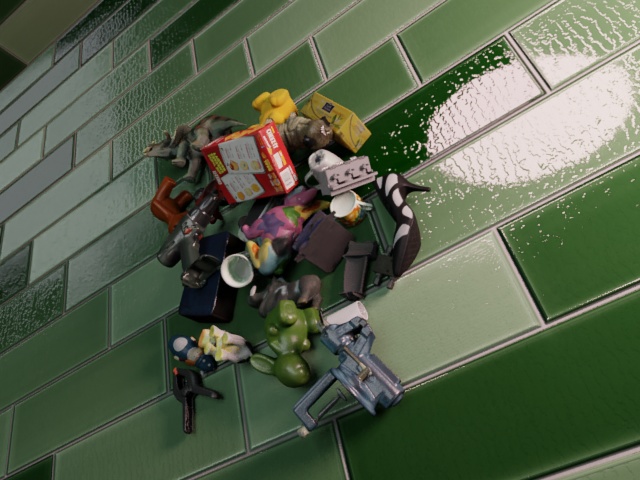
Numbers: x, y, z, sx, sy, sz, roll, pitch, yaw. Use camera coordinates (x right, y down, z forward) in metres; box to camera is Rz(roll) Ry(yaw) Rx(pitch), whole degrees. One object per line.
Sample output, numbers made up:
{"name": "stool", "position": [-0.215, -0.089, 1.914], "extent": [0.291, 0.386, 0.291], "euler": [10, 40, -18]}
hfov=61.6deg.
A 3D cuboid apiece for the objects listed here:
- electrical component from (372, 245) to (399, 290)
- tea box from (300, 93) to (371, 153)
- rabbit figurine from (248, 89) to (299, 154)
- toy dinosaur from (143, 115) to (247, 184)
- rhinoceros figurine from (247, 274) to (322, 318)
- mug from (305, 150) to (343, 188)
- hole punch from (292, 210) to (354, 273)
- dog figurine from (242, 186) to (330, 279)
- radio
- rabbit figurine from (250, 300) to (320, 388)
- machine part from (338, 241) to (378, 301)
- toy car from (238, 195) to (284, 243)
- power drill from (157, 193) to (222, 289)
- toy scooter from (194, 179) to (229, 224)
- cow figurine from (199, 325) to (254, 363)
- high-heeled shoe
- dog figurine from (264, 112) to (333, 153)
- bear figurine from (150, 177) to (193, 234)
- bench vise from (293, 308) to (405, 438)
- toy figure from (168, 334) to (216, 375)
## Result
{"name": "electrical component", "position": [0.148, 0.057, 1.145], "extent": [0.063, 0.021, 0.094], "euler": [12, 73, 38]}
{"name": "tea box", "position": [0.038, -0.298, 1.362], "extent": [0.068, 0.098, 0.170], "euler": [-52, 49, 1]}
{"name": "rabbit figurine", "position": [-0.140, -0.299, 1.452], "extent": [0.122, 0.162, 0.173], "euler": [9, 50, 36]}
{"name": "toy dinosaur", "position": [-0.344, -0.304, 1.601], "extent": [0.405, 0.131, 0.192], "euler": [-21, 53, 29]}
{"name": "rhinoceros figurine", "position": [-0.085, 0.130, 1.239], "extent": [0.190, 0.073, 0.112], "euler": [-18, 58, 27]}
{"name": "mug", "position": [0.010, -0.167, 1.307], "extent": [0.110, 0.107, 0.081], "euler": [-23, 54, 22]}
{"name": "hole punch", "position": [-0.003, -0.004, 1.229], "extent": [0.142, 0.115, 0.092], "euler": [-51, 40, 2]}
{"name": "dog figurine", "position": [-0.071, -0.031, 1.295], "extent": [0.219, 0.108, 0.192], "euler": [-34, 50, 13]}
{"name": "radio", "position": [-0.280, 0.100, 1.396], "extent": [0.131, 0.073, 0.229], "euler": [-10, 59, 33]}
{"name": "rabbit figurine", "position": [-0.076, 0.235, 1.144], "extent": [0.159, 0.121, 0.170], "euler": [-31, 49, 27]}
{"name": "machine part", "position": [0.083, 0.065, 1.178], "extent": [0.084, 0.039, 0.139], "euler": [2, 66, 31]}
{"name": "toy car", "position": [-0.148, -0.082, 1.410], "extent": [0.074, 0.056, 0.201], "euler": [22, 79, 47]}
{"name": "power drill", "position": [-0.317, 0.008, 1.372], "extent": [0.232, 0.086, 0.207], "euler": [-44, 51, 10]}
{"name": "toy scooter", "position": [-0.279, -0.120, 1.510], "extent": [0.184, 0.075, 0.135], "euler": [-32, 51, 22]}
{"name": "cow figurine", "position": [-0.221, 0.248, 1.272], "extent": [0.167, 0.098, 0.068], "euler": [4, 74, 57]}
{"name": "high-heeled shoe", "position": [0.148, -0.040, 1.153], "extent": [0.145, 0.086, 0.249], "euler": [7, 60, 31]}
{"name": "dog figurine", "position": [-0.073, -0.247, 1.319], "extent": [0.172, 0.121, 0.191], "euler": [-36, 21, -10]}
{"name": "bear figurine", "position": [-0.406, -0.076, 1.548], "extent": [0.196, 0.120, 0.132], "euler": [34, 84, 40]}
{"name": "bench vise", "position": [0.031, 0.268, 1.030], "extent": [0.240, 0.128, 0.224], "euler": [-44, 76, -7]}
{"name": "toy figure", "position": [-0.319, 0.282, 1.336], "extent": [0.155, 0.057, 0.064], "euler": [18, 90, 39]}
